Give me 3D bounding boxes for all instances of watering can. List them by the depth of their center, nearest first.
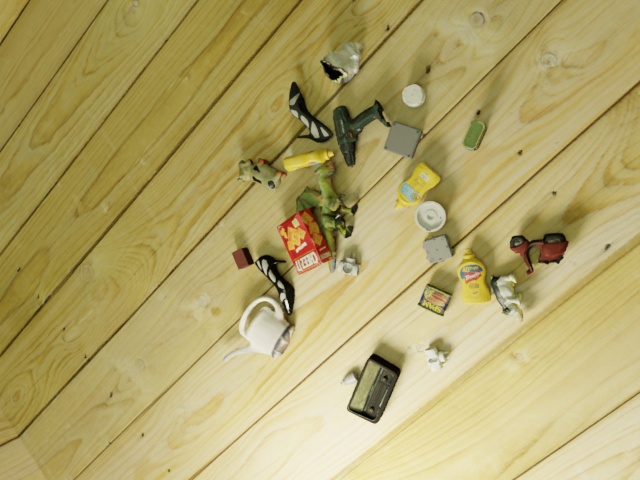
[{"bbox_3d":[-0.237,0.393,2.062,0.226,0.104,0.345,32,101,15],"label":"watering can"}]

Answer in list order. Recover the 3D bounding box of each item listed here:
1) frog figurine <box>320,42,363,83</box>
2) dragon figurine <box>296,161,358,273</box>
[{"bbox_3d":[0.089,-0.669,1.919,0.138,0.120,0.162,24,65,25],"label":"frog figurine"},{"bbox_3d":[0.006,-0.099,1.975,0.245,0.122,0.405,25,108,35],"label":"dragon figurine"}]
